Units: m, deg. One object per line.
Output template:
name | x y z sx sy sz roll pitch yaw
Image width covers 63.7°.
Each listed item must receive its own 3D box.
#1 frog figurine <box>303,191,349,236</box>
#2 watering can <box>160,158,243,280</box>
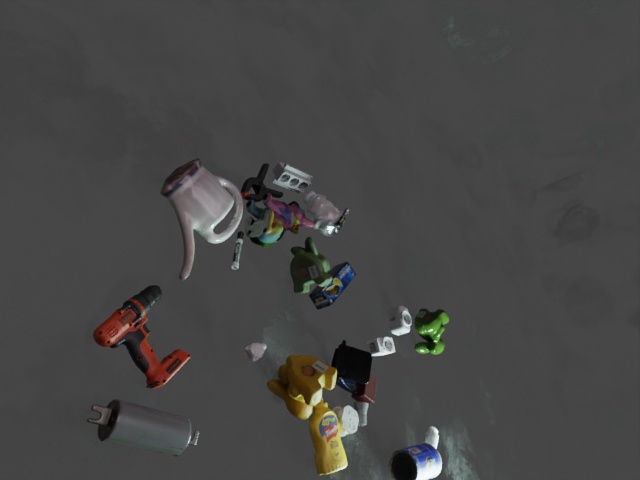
frog figurine | 0.005 -0.089 1.762 0.160 0.120 0.140 24 49 8
watering can | -0.320 -0.074 1.330 0.222 0.103 0.355 49 39 -16
